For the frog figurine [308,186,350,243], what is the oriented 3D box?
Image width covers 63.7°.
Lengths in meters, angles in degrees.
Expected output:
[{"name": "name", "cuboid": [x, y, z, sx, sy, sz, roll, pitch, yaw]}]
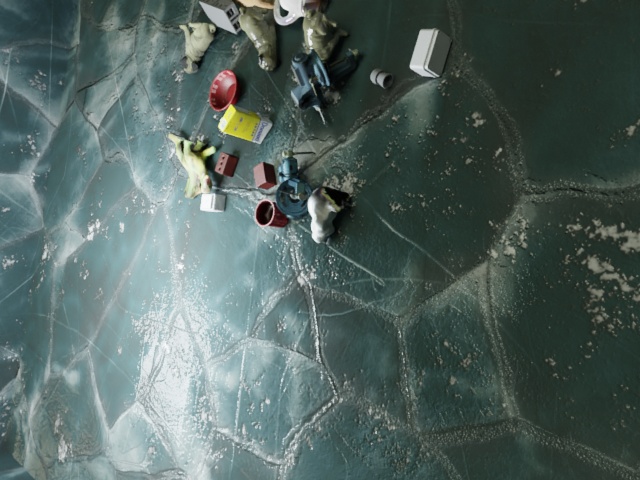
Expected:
[{"name": "frog figurine", "cuboid": [0.005, -0.078, 1.549, 0.156, 0.122, 0.141, -54, 21, 32]}]

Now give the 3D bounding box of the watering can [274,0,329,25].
[{"name": "watering can", "cuboid": [-0.044, -0.882, 1.731, 0.227, 0.104, 0.344, 40, 109, 36]}]

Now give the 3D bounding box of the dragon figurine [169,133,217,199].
[{"name": "dragon figurine", "cuboid": [-0.523, -0.286, 2.053, 0.414, 0.122, 0.240, 25, 108, 49]}]
